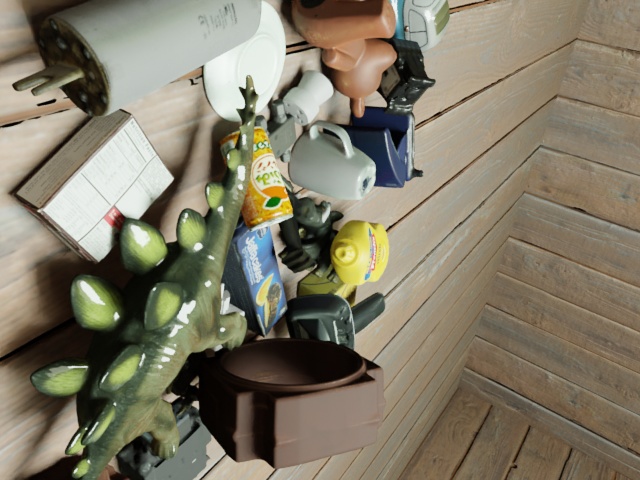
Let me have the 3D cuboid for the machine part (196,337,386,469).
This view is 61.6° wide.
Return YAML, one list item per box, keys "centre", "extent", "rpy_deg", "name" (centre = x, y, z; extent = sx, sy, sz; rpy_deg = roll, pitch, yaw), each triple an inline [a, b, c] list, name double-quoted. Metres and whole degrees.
- centre: [-0.037, 0.186, 0.663]
  extent: [0.201, 0.201, 0.087]
  rpy_deg: [0, 96, -29]
  name: "machine part"

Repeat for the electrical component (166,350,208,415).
- centre: [-0.172, 0.169, 0.682]
  extent: [0.078, 0.045, 0.102]
  rpy_deg: [-41, 145, -36]
  name: "electrical component"

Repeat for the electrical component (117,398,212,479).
- centre: [-0.202, 0.280, 0.710]
  extent: [0.115, 0.058, 0.134]
  rpy_deg: [-41, 146, -43]
  name: "electrical component"

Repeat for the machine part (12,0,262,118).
- centre: [-0.128, -0.168, 0.433]
  extent: [0.243, 0.079, 0.079]
  rpy_deg: [-43, 146, -36]
  name: "machine part"

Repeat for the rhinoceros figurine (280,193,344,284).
- centre: [-0.002, -0.002, 0.819]
  extent: [0.112, 0.073, 0.190]
  rpy_deg: [-60, 154, -9]
  name: "rhinoceros figurine"

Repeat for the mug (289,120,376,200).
- centre: [0.023, -0.107, 0.736]
  extent: [0.081, 0.107, 0.109]
  rpy_deg: [-41, 147, -42]
  name: "mug"

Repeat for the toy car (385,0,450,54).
- centre: [0.132, -0.322, 0.762]
  extent: [0.109, 0.103, 0.161]
  rpy_deg: [-56, 155, -20]
  name: "toy car"

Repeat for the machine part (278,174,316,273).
- centre: [-0.041, -0.027, 0.691]
  extent: [0.084, 0.039, 0.139]
  rpy_deg: [49, 23, -66]
  name: "machine part"

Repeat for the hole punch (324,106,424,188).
- centre: [0.074, -0.131, 0.793]
  extent: [0.092, 0.142, 0.115]
  rpy_deg: [-36, 128, -47]
  name: "hole punch"

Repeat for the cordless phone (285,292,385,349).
- centre: [0.039, 0.121, 0.864]
  extent: [0.184, 0.089, 0.146]
  rpy_deg: [-33, 134, -26]
  name: "cordless phone"

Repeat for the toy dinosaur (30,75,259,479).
- centre: [-0.151, 0.072, 0.530]
  extent: [0.198, 0.105, 0.471]
  rpy_deg: [53, 58, -71]
  name: "toy dinosaur"

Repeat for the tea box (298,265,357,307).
- centre: [0.011, 0.130, 0.963]
  extent: [0.098, 0.068, 0.169]
  rpy_deg: [-37, 141, -45]
  name: "tea box"

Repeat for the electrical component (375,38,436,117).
- centre: [0.102, -0.237, 0.739]
  extent: [0.048, 0.119, 0.075]
  rpy_deg: [-3, 149, -31]
  name: "electrical component"

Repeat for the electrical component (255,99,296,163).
- centre: [-0.057, -0.125, 0.667]
  extent: [0.063, 0.021, 0.093]
  rpy_deg: [-49, 153, -29]
  name: "electrical component"

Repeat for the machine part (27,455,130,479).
- centre: [-0.269, 0.322, 0.559]
  extent: [0.179, 0.056, 0.179]
  rpy_deg: [-4, 95, -56]
  name: "machine part"

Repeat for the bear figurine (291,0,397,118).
- centre: [0.051, -0.241, 0.653]
  extent: [0.195, 0.132, 0.120]
  rpy_deg: [32, 56, -58]
  name: "bear figurine"

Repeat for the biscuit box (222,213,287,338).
- centre: [-0.094, 0.041, 0.697]
  extent: [0.059, 0.063, 0.202]
  rpy_deg: [-50, 151, -32]
  name: "biscuit box"
